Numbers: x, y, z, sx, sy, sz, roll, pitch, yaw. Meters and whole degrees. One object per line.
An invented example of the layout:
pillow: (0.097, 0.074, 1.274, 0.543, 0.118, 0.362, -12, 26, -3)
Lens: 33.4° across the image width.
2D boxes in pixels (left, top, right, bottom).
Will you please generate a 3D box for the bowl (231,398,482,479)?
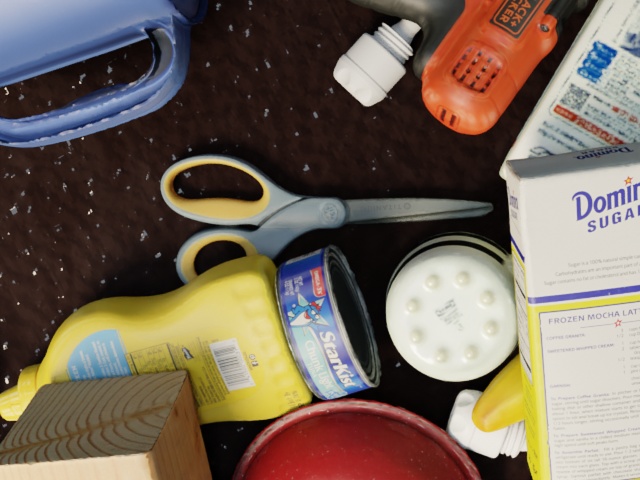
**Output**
bowl: (0.019, 0.176, 0.617, 0.162, 0.055, 0.162, 3, 107, 9)

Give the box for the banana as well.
banana: (0.159, 0.033, 0.601, 0.198, 0.069, 0.037, -54, 48, 14)

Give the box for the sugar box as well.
sugar box: (0.149, 0.041, 0.546, 0.093, 0.048, 0.176, -7, 106, 1)

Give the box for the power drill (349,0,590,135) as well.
power drill: (0.065, -0.175, 0.597, 0.188, 0.057, 0.184, 33, 78, 11)

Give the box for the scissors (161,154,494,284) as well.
scissors: (-0.004, 0.001, 0.649, 0.202, 0.016, 0.096, 14, 97, 8)

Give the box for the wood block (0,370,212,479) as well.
wood block: (-0.105, 0.190, 0.608, 0.091, 0.090, 0.206, -6, 110, 9)

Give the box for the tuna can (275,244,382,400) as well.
tuna can: (0.005, 0.048, 0.615, 0.034, 0.086, 0.086, -19, 90, 11)

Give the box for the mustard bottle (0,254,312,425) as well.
mustard bottle: (-0.106, 0.078, 0.646, 0.192, 0.058, 0.096, -16, 113, 10)

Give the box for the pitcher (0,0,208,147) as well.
pitcher: (-0.193, -0.138, 0.619, 0.243, 0.149, 0.145, -19, 131, 13)
